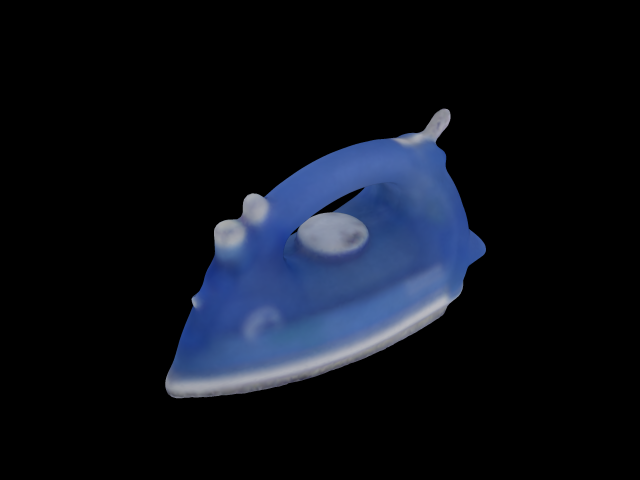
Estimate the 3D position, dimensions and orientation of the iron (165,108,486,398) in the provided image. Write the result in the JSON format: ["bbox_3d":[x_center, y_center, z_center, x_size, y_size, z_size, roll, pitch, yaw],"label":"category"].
[{"bbox_3d":[0.004,0.001,0.400,0.259,0.141,0.118,-24,41,-31],"label":"iron"}]
